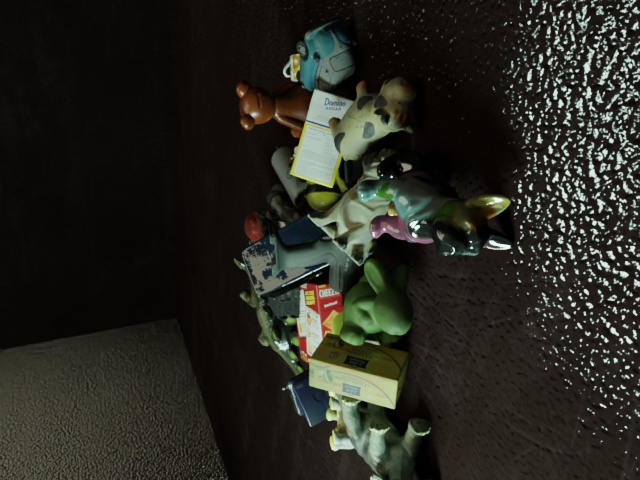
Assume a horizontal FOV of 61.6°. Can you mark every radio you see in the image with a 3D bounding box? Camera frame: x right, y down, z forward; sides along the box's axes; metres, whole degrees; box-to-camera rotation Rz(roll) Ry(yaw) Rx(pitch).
[{"bbox_3d":[-0.058,0.036,1.224,0.230,0.073,0.131,-27,71,21],"label":"radio"}]

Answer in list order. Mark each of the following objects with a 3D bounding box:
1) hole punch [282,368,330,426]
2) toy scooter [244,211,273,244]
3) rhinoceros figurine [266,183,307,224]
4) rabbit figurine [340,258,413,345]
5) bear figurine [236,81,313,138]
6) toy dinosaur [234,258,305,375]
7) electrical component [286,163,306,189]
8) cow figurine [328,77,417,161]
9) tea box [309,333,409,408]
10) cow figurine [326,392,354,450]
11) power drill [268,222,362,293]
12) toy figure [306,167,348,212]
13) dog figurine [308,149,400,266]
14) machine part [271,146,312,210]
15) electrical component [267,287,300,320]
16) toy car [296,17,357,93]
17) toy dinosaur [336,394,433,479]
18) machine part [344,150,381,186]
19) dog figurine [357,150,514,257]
[{"bbox_3d":[-0.008,0.378,1.315,0.092,0.142,0.115,24,133,65],"label":"hole punch"},{"bbox_3d":[-0.142,-0.003,1.402,0.135,0.075,0.184,-44,61,62],"label":"toy scooter"},{"bbox_3d":[-0.072,-0.077,1.343,0.190,0.112,0.073,47,125,36],"label":"rhinoceros figurine"},{"bbox_3d":[0.121,0.118,0.964,0.170,0.121,0.159,168,111,-72],"label":"rabbit figurine"},{"bbox_3d":[-0.104,-0.296,1.226,0.132,0.196,0.120,165,93,-67],"label":"bear figurine"},{"bbox_3d":[-0.114,0.246,1.488,0.471,0.105,0.198,58,162,4],"label":"toy dinosaur"},{"bbox_3d":[-0.026,-0.147,1.226,0.045,0.102,0.078,118,148,-58],"label":"electrical component"},{"bbox_3d":[0.093,-0.207,0.931,0.195,0.085,0.127,-42,47,46],"label":"cow figurine"},{"bbox_3d":[0.074,0.243,1.015,0.098,0.170,0.068,-47,-36,-61],"label":"tea box"},{"bbox_3d":[0.065,0.386,1.214,0.068,0.098,0.167,99,170,-46],"label":"cow figurine"},{"bbox_3d":[-0.002,-0.003,1.085,0.086,0.207,0.231,-120,28,-64],"label":"power drill"},{"bbox_3d":[0.004,-0.149,1.160,0.082,0.089,0.180,94,163,-87],"label":"toy figure"},{"bbox_3d":[0.096,-0.060,0.978,0.121,0.190,0.172,45,-179,20],"label":"dog figurine"},{"bbox_3d":[-0.057,-0.153,1.314,0.243,0.079,0.079,59,148,39],"label":"machine part"},{"bbox_3d":[-0.094,0.119,1.342,0.115,0.058,0.134,-151,57,-63],"label":"electrical component"},{"bbox_3d":[0.017,-0.345,1.061,0.103,0.109,0.161,53,156,18],"label":"toy car"},{"bbox_3d":[0.113,0.397,1.073,0.405,0.131,0.192,-138,45,-64],"label":"toy dinosaur"},{"bbox_3d":[0.081,-0.147,1.052,0.139,0.039,0.084,-166,79,-66],"label":"machine part"},{"bbox_3d":[0.180,-0.051,0.788,0.219,0.191,0.108,12,131,35],"label":"dog figurine"}]
